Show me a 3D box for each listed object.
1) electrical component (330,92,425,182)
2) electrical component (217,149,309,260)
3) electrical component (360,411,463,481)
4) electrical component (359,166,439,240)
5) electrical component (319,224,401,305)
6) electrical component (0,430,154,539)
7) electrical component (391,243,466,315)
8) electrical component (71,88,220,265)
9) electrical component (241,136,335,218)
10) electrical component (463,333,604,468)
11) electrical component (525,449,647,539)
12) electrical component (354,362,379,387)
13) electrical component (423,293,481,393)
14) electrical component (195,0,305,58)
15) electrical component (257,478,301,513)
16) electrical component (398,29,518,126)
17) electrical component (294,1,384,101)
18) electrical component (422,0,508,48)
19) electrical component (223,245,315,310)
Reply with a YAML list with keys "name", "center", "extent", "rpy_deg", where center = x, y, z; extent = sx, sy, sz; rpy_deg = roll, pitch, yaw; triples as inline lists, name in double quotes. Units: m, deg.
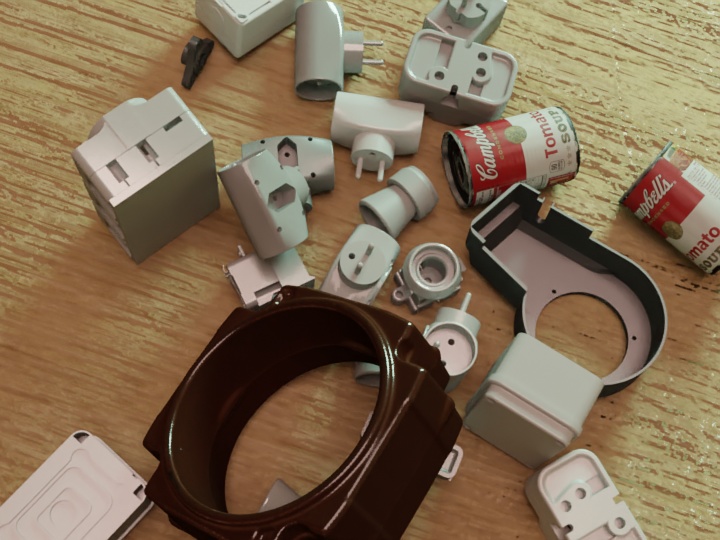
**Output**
- name: "electrical component"
  center: [0.013, -0.112, 0.929]
  extent: [0.077, 0.043, 0.079]
  rpy_deg: [8, 66, 1]
- name: "electrical component"
  center: [-0.067, -0.059, 0.861]
  extent: [0.079, 0.043, 0.077]
  rpy_deg: [-39, 109, -48]
- name: "electrical component"
  center: [0.038, 0.141, 0.849]
  extent: [0.078, 0.057, 0.058]
  rpy_deg: [24, 73, 3]
- name: "electrical component"
  center: [0.033, -0.057, 0.917]
  extent: [0.055, 0.045, 0.045]
  rpy_deg: [-38, 79, -14]
- name: "electrical component"
  center: [0.000, 0.000, 0.877]
  extent: [0.044, 0.079, 0.077]
  rpy_deg: [30, 71, 2]
- name: "electrical component"
  center: [-0.220, 0.187, 0.816]
  extent: [0.078, 0.057, 0.113]
  rpy_deg: [41, 74, 8]
- name: "electrical component"
  center: [0.058, 0.006, 0.893]
  extent: [0.066, 0.055, 0.048]
  rpy_deg: [-24, 76, -11]
- name: "electrical component"
  center: [-0.167, -0.073, 0.852]
  extent: [0.089, 0.150, 0.061]
  rpy_deg: [-37, 80, -14]
- name: "electrical component"
  center: [-0.060, -0.070, 0.915]
  extent: [0.077, 0.043, 0.079]
  rpy_deg: [-4, 73, -5]
- name: "electrical component"
  center: [0.131, 0.105, 0.838]
  extent: [0.078, 0.113, 0.057]
  rpy_deg: [32, 70, 6]
- name: "electrical component"
  center: [0.174, 0.193, 0.841]
  extent: [0.054, 0.059, 0.095]
  rpy_deg: [-27, 76, -12]
- name: "electrical component"
  center: [0.016, 0.068, 0.880]
  extent: [0.040, 0.040, 0.046]
  rpy_deg: [6, 67, -2]
- name: "electrical component"
  center: [0.073, 0.056, 0.867]
  extent: [0.044, 0.077, 0.079]
  rpy_deg: [22, 72, 3]
- name: "electrical component"
  center: [-0.093, -0.243, 0.961]
  extent: [0.096, 0.061, 0.061]
  rpy_deg: [-39, 78, -23]
- name: "electrical component"
  center: [-0.050, 0.193, 0.833]
  extent: [0.055, 0.045, 0.045]
  rpy_deg: [28, 73, 4]
- name: "electrical component"
  center: [0.085, -0.165, 0.946]
  extent: [0.095, 0.059, 0.053]
  rpy_deg: [17, 72, 1]
- name: "electrical component"
  center: [-0.018, -0.194, 0.956]
  extent: [0.079, 0.044, 0.077]
  rpy_deg: [1, 73, -4]
- name: "electrical component"
  center: [0.095, -0.231, 0.959]
  extent: [0.047, 0.076, 0.065]
  rpy_deg: [40, 74, 8]
- name: "electrical component"
  center: [-0.076, 0.006, 0.891]
  extent: [0.064, 0.042, 0.081]
  rpy_deg: [-26, 76, -10]
